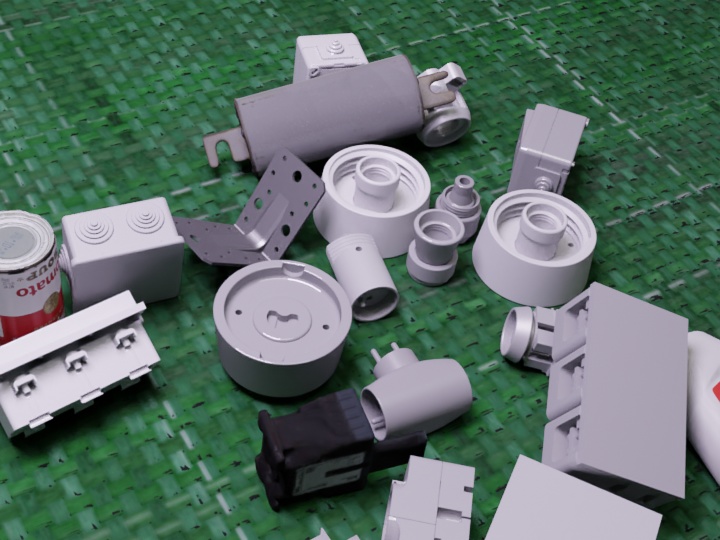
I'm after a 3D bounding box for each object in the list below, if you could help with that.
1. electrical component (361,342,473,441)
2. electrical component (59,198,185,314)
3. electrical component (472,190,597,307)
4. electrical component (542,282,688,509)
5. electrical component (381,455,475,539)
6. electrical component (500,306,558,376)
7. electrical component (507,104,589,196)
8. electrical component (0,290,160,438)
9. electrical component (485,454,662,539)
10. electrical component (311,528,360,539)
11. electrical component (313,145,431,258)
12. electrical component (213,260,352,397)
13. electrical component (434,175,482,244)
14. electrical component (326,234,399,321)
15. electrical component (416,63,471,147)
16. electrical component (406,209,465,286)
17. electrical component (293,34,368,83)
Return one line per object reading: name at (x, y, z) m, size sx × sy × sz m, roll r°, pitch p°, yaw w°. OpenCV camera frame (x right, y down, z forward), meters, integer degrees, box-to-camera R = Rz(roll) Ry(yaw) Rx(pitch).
electrical component at (0.036, 0.089, 0.849) m, size 0.077 × 0.043 × 0.079 m, roll -16°, pitch 51°, yaw -23°
electrical component at (-0.194, -0.011, 0.870) m, size 0.100 × 0.099 × 0.048 m, roll -13°, pitch 63°, yaw -20°
electrical component at (0.160, -0.027, 0.967) m, size 0.108 × 0.060 × 0.108 m, roll 5°, pitch 46°, yaw -5°
electrical component at (0.194, 0.099, 0.823) m, size 0.089 × 0.061 × 0.150 m, roll 21°, pitch 58°, yaw -15°
electrical component at (0.046, 0.182, 0.756) m, size 0.056 × 0.050 × 0.089 m, roll 11°, pitch 46°, yaw 1°
electrical component at (0.150, 0.058, 0.897) m, size 0.055 × 0.048 × 0.066 m, roll 14°, pitch 46°, yaw -6°
electrical component at (0.178, -0.108, 1.047) m, size 0.061 × 0.061 × 0.096 m, roll 19°, pitch 47°, yaw 9°
electrical component at (-0.217, 0.072, 0.805) m, size 0.121 × 0.079 × 0.063 m, roll -26°, pitch 85°, yaw -29°
electrical component at (0.121, 0.229, 0.716) m, size 0.105 × 0.060 × 0.186 m, roll 22°, pitch 47°, yaw 12°
electrical component at (-0.030, 0.217, 0.718) m, size 0.081 × 0.042 × 0.063 m, roll -23°, pitch 58°, yaw -27°
electrical component at (0.013, -0.070, 0.985) m, size 0.108 × 0.060 × 0.108 m, roll 5°, pitch 46°, yaw -5°
electrical component at (-0.063, 0.051, 0.857) m, size 0.108 × 0.060 × 0.108 m, roll 4°, pitch 46°, yaw -5°
electrical component at (0.090, -0.058, 0.985) m, size 0.043 × 0.062 × 0.043 m, roll 5°, pitch 46°, yaw -5°
electrical component at (0.000, 0.000, 0.928) m, size 0.043 × 0.043 × 0.081 m, roll -9°, pitch 49°, yaw -17°
electrical component at (0.077, -0.161, 1.078) m, size 0.058 × 0.078 × 0.057 m, roll 11°, pitch 52°, yaw -57°
electrical component at (0.066, -0.019, 0.949) m, size 0.045 × 0.055 × 0.045 m, roll 5°, pitch 46°, yaw -5°
electrical component at (-0.031, -0.194, 1.072) m, size 0.062 × 0.096 × 0.061 m, roll -7°, pitch 48°, yaw -16°
